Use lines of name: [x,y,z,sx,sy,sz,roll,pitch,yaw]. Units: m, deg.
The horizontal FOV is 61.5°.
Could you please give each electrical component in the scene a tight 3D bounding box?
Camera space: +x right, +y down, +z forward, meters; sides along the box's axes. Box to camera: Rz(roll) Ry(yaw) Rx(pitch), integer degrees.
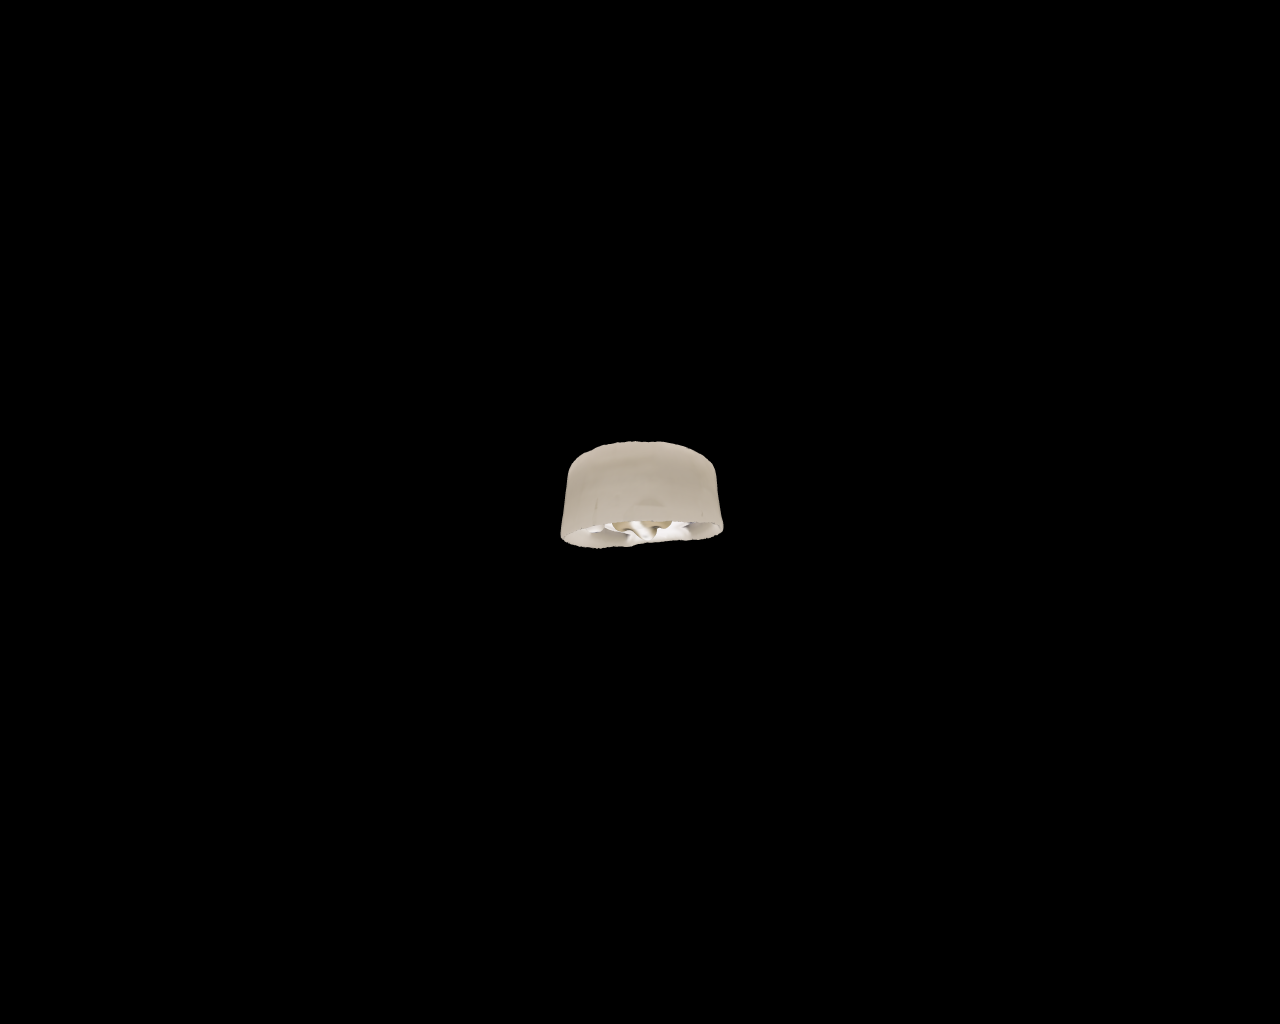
electrical component: [0.001,-0.003,0.650,0.099,0.064,0.099,0,-23,0]
